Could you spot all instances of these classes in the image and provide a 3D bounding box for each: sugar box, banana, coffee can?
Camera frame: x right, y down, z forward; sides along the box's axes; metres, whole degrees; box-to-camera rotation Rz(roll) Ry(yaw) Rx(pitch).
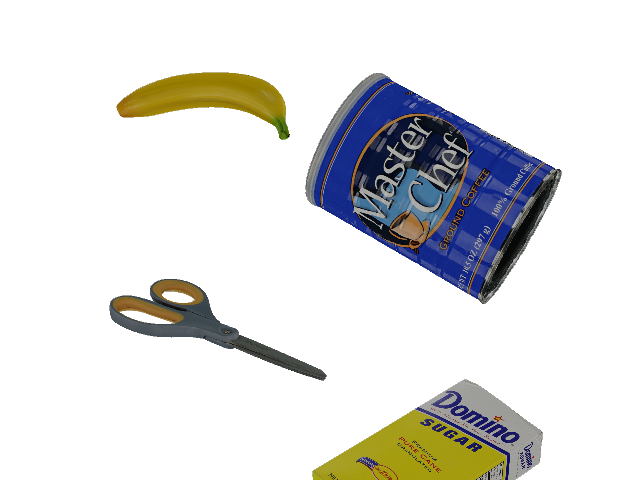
[{"bbox_3d":[0.090,0.187,0.883,0.176,0.048,0.093,-28,42,-28],"label":"sugar box"},{"bbox_3d":[-0.117,-0.149,1.124,0.198,0.037,0.069,8,46,18],"label":"banana"},{"bbox_3d":[0.075,-0.036,0.722,0.140,0.103,0.102,31,9,15],"label":"coffee can"}]

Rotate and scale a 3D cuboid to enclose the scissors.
[{"bbox_3d":[-0.082,0.072,0.922,0.202,0.016,0.096,12,27,10],"label":"scissors"}]
